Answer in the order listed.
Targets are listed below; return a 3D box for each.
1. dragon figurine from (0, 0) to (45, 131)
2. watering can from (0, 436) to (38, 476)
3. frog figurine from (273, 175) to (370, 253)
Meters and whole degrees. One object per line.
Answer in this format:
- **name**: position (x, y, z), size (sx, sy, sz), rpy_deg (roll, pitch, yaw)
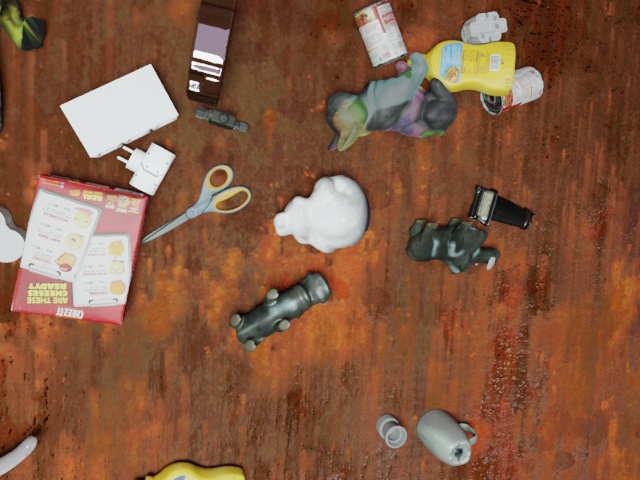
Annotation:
- **dragon figurine**: position (-0.537, -0.374, 0.741), size (0.243, 0.123, 0.405), rpy_deg (24, 107, 4)
- **watering can**: position (-0.605, 0.421, 0.785), size (0.223, 0.104, 0.348), rpy_deg (30, 88, -15)
- **frog figurine**: position (0.003, -0.046, 0.907), size (0.160, 0.124, 0.135), rpy_deg (-5, 118, -26)
